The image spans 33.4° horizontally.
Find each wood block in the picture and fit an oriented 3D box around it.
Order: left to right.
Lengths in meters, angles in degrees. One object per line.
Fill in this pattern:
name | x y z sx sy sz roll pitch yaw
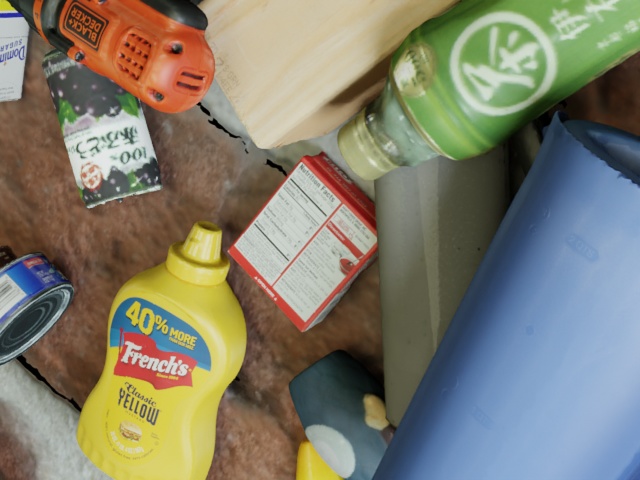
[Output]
wood block | 0.038 -0.144 0.578 0.206 0.090 0.090 -34 85 29

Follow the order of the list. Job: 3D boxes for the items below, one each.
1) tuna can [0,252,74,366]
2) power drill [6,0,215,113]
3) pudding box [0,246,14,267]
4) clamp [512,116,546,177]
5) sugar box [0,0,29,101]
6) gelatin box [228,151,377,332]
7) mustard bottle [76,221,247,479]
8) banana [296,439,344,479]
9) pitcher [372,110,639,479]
tuna can | -0.216 0.050 0.756 0.034 0.086 0.086 44 117 9
power drill | -0.100 -0.184 0.580 0.185 0.057 0.188 35 110 31
pudding box | -0.284 0.055 0.789 0.114 0.089 0.039 -38 84 29
clamp | 0.156 0.033 0.590 0.165 0.036 0.210 25 109 21
sugar box | -0.243 -0.191 0.736 0.093 0.048 0.176 21 109 23
gelatin box | -0.004 0.001 0.668 0.073 0.030 0.089 46 116 12
mustard bottle | -0.100 0.076 0.718 0.096 0.058 0.192 27 112 20
banana | 0.044 0.218 0.693 0.198 0.037 0.069 42 85 10
pitcher | 0.118 0.076 0.499 0.145 0.149 0.243 27 111 2
